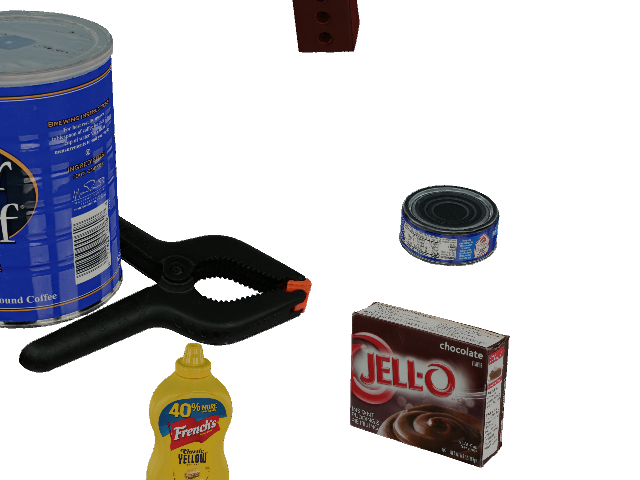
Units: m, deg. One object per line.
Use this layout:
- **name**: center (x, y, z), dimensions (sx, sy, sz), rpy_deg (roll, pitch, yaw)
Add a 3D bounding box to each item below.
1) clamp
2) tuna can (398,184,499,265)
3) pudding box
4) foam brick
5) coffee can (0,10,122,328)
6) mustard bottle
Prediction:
- **clamp**: center (-0.114, 0.025, 0.796), dimensions (0.209, 0.164, 0.036), rpy_deg (0, -40, -13)
- **tuna can**: center (0.112, -0.015, 0.931), dimensions (0.086, 0.034, 0.086), rpy_deg (0, 32, 0)
- **pudding box**: center (0.075, 0.100, 0.761), dimensions (0.114, 0.090, 0.039), rpy_deg (11, 21, 32)
- **foam brick**: center (0.005, -0.213, 0.955), dimensions (0.053, 0.051, 0.078), rpy_deg (0, -44, 9)
- **coffee can**: center (-0.159, -0.039, 0.566), dimensions (0.103, 0.140, 0.103), rpy_deg (2, 28, -1)
- **mustard bottle**: center (-0.151, 0.212, 1.244), dimensions (0.096, 0.192, 0.058), rpy_deg (0, 15, -16)
